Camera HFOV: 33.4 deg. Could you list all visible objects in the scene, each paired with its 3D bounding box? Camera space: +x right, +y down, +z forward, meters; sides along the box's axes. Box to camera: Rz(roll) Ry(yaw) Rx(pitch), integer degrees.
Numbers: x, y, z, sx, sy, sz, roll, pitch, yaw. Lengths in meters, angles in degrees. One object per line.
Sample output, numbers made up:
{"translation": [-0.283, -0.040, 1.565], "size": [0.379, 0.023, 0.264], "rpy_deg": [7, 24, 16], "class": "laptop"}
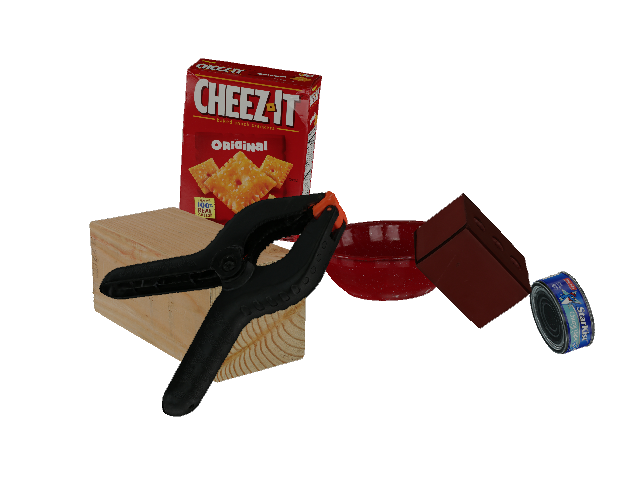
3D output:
{"translation": [-0.093, -0.114, 1.377], "size": [0.164, 0.214, 0.072], "rpy_deg": [9, 23, 7], "class": "cracker box"}
{"translation": [0.114, 0.016, 0.804], "size": [0.051, 0.078, 0.053], "rpy_deg": [-38, 21, 22], "class": "foam brick"}
{"translation": [-0.109, 0.039, 0.908], "size": [0.090, 0.090, 0.206], "rpy_deg": [-11, 19, -36], "class": "wood block"}
{"translation": [0.070, 0.023, 1.088], "size": [0.162, 0.055, 0.162], "rpy_deg": [-3, 13, 1], "class": "bowl"}
{"translation": [-0.054, 0.034, 0.687], "size": [0.171, 0.120, 0.039], "rpy_deg": [-29, -28, 6], "class": "clamp"}
{"translation": [0.261, 0.079, 1.159], "size": [0.033, 0.086, 0.086], "rpy_deg": [-17, 3, -11], "class": "tuna can"}
